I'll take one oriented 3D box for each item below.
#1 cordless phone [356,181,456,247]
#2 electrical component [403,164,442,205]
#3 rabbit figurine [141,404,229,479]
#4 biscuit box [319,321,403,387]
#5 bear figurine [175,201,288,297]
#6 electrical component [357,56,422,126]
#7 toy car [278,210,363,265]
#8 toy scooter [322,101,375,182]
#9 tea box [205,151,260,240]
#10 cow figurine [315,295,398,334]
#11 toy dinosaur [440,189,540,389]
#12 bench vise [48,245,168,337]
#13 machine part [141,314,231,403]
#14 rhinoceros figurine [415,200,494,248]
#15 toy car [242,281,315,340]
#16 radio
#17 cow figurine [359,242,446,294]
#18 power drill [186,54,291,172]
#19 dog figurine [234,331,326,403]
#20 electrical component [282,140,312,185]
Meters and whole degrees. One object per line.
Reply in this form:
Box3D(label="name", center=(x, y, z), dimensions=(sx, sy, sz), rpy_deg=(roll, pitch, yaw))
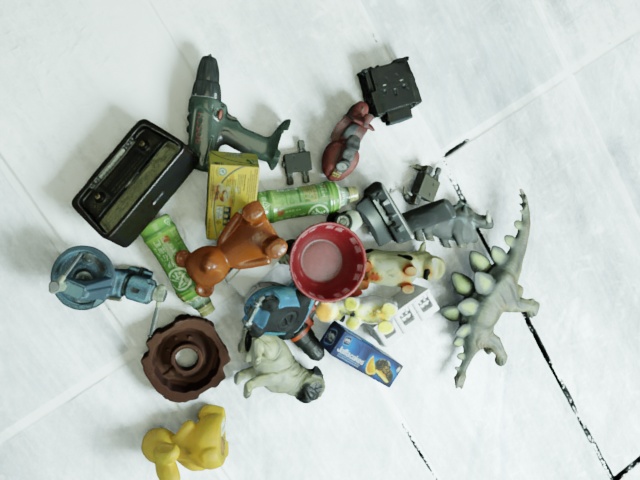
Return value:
Box3D(label="cordless phone", center=(0.183, -0.071, 1.139), dimensions=(0.089, 0.184, 0.146), rpy_deg=(-43, 106, -45))
Box3D(label="electrical component", center=(0.231, -0.126, 1.223), dimensions=(0.078, 0.045, 0.102), rpy_deg=(14, 93, -43))
Box3D(label="rabbit figurine", center=(-0.281, 0.425, 1.089), dimensions=(0.173, 0.162, 0.121), rpy_deg=(1, 106, 3))
Box3D(label="biscuit box", center=(0.091, 0.251, 1.172), dimensions=(0.202, 0.059, 0.063), rpy_deg=(35, 87, -31))
Box3D(label="bear figurine", center=(-0.174, 0.022, 1.019), dimensions=(0.196, 0.132, 0.120), rpy_deg=(-30, 92, -10))
Box3D(label="electrical component", center=(0.156, -0.322, 1.182), dimensions=(0.115, 0.058, 0.134), rpy_deg=(-21, 98, -10))
Box3D(label="toy car", center=(-0.002, -0.003, 1.154), dimensions=(0.202, 0.073, 0.056), rpy_deg=(-33, 102, -10))
Box3D(label="toy scooter", center=(0.066, -0.209, 1.127), dimensions=(0.075, 0.135, 0.183), rpy_deg=(23, 89, -16))
Box3D(label="tea box", center=(-0.178, -0.086, 1.073), dimensions=(0.098, 0.068, 0.169), rpy_deg=(3, 121, -16))
Box3D(label="cow figurine", center=(0.078, 0.143, 1.122), dimensions=(0.167, 0.098, 0.068), rpy_deg=(6, 100, 10))
Box3D(label="toy dinosaur", center=(0.400, 0.122, 1.232), dimensions=(0.198, 0.105, 0.471), rpy_deg=(25, 90, -23))
Box3D(label="bench vise", center=(-0.405, 0.083, 0.985), dimensions=(0.224, 0.240, 0.129), rpy_deg=(27, 90, 2))
Box3D(label="machine part", center=(-0.277, 0.242, 1.112), dimensions=(0.179, 0.056, 0.179), rpy_deg=(-1, 95, -14))
Box3D(label="rhinoceros figurine", center=(0.306, -0.036, 1.236), dimensions=(0.190, 0.073, 0.112), rpy_deg=(5, 85, -14))
Box3D(label="toy car", center=(-0.098, 0.133, 1.074), dimensions=(0.161, 0.103, 0.109), rpy_deg=(7, 115, -48))
Box3D(label="radio", center=(-0.355, -0.112, 1.031), dimensions=(0.131, 0.073, 0.229), rpy_deg=(36, 83, 21))
Box3D(label="cow figurine", center=(0.179, 0.058, 1.188), dimensions=(0.195, 0.127, 0.085), rpy_deg=(3, 117, 1))
Box3D(label="power drill", center=(-0.167, -0.240, 1.095), dimensions=(0.207, 0.086, 0.232), rpy_deg=(14, 92, -18))
Box3D(label="dog figurine", center=(-0.072, 0.257, 1.148), dimensions=(0.190, 0.121, 0.172), rpy_deg=(8, 105, -25))
Box3D(label="electrical component", center=(-0.051, -0.167, 1.158), dimensions=(0.063, 0.021, 0.094), rpy_deg=(-8, 97, -13))
